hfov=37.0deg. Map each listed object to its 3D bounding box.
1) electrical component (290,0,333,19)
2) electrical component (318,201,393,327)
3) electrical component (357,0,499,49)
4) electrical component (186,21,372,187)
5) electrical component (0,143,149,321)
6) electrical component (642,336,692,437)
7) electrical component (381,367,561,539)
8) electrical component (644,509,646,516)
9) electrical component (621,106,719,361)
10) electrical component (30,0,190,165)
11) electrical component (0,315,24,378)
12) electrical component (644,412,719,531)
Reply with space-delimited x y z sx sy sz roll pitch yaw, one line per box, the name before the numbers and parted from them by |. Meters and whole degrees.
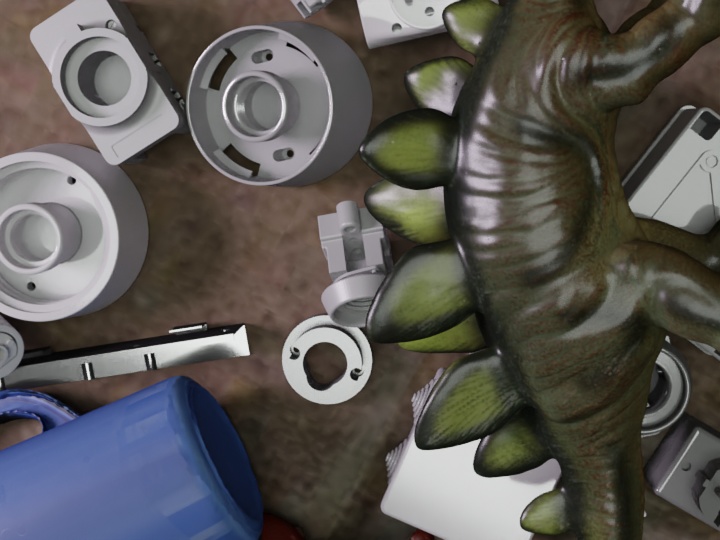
electrical component | -0.032 -0.174 0.620 0.040 0.040 0.046 -35 98 7
electrical component | 0.000 0.000 0.624 0.048 0.066 0.055 -10 63 5
electrical component | 0.034 -0.173 0.613 0.077 0.044 0.079 -12 95 5
electrical component | -0.049 -0.096 0.630 0.099 0.064 0.099 3 100 17
electrical component | -0.186 -0.021 0.637 0.108 0.060 0.108 0 97 4
electrical component | 0.160 0.063 0.626 0.058 0.057 0.078 -12 96 5
electrical component | 0.069 0.115 0.642 0.100 0.048 0.099 23 98 1
electrical component | 0.149 0.137 0.641 0.040 0.046 0.040 0 97 4
electrical component | 0.199 -0.020 0.615 0.109 0.056 0.108 37 98 -1
electrical component | -0.143 -0.110 0.626 0.050 0.055 0.089 -31 94 7
electrical component | -0.227 0.038 0.639 0.044 0.065 0.044 -18 120 -34
electrical component | 0.210 0.126 0.621 0.066 0.076 0.047 30 98 0
